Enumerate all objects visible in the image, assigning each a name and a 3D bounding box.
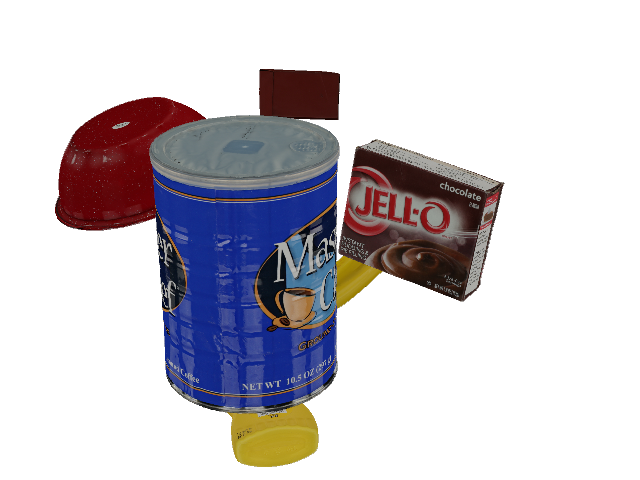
[{"bbox_3d":[-0.023,-0.158,1.157,0.078,0.051,0.053,0,11,-18],"label":"foam brick"},{"bbox_3d":[0.053,0.012,1.011,0.197,0.037,0.070,-43,3,-7],"label":"banana"},{"bbox_3d":[-0.068,0.186,1.260,0.096,0.058,0.192,-8,29,-10],"label":"mustard bottle"},{"bbox_3d":[-0.041,0.011,0.605,0.103,0.140,0.103,0,24,0],"label":"coffee can"},{"bbox_3d":[0.074,-0.017,0.806,0.114,0.090,0.039,20,27,24],"label":"pudding box"},{"bbox_3d":[-0.155,-0.074,0.888,0.162,0.055,0.162,-15,30,8],"label":"bowl"}]
